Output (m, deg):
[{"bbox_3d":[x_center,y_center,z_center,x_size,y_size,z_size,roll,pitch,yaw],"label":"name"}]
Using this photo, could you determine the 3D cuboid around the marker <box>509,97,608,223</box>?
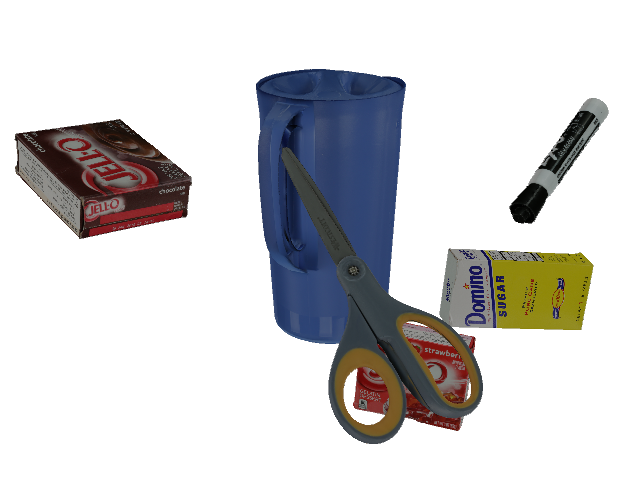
[{"bbox_3d":[0.164,-0.055,0.735,0.020,0.020,0.121,0,42,49],"label":"marker"}]

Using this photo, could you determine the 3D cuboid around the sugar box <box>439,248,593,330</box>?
[{"bbox_3d":[0.241,0.061,1.322,0.176,0.093,0.048,1,20,-11],"label":"sugar box"}]

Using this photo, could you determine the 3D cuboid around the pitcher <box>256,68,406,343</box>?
[{"bbox_3d":[0.004,-0.029,0.977,0.149,0.243,0.145,-6,21,-15],"label":"pitcher"}]

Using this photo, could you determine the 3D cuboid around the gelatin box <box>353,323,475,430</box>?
[{"bbox_3d":[0.074,0.105,0.848,0.089,0.073,0.030,11,23,13],"label":"gelatin box"}]

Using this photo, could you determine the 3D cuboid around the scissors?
[{"bbox_3d":[0.010,0.037,0.636,0.096,0.202,0.016,-39,-19,-16],"label":"scissors"}]

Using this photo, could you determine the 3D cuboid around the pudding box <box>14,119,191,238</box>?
[{"bbox_3d":[-0.163,-0.048,0.794,0.089,0.039,0.114,-13,34,-37],"label":"pudding box"}]
